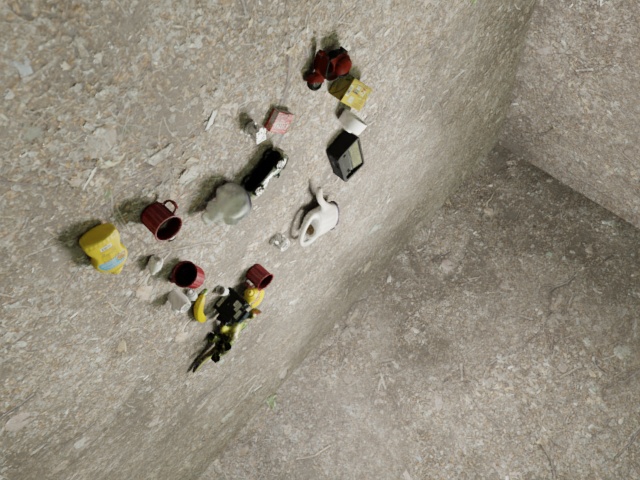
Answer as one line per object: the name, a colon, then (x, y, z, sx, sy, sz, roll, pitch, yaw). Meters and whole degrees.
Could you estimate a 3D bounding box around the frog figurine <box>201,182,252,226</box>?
frog figurine: (-0.305, -0.109, 1.658, 0.161, 0.123, 0.135, -23, 113, -33)

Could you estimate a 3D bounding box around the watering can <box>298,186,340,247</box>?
watering can: (0.007, -0.114, 2.258, 0.227, 0.105, 0.340, -28, 149, -46)

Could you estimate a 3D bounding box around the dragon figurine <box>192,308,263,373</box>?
dragon figurine: (-0.407, 0.441, 2.337, 0.404, 0.123, 0.245, -44, 169, 25)
